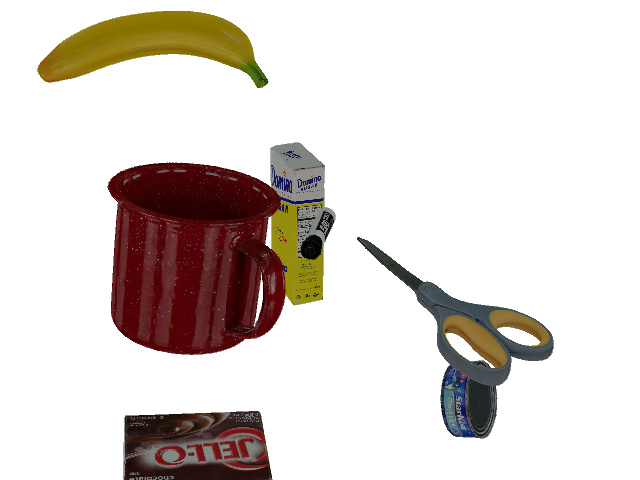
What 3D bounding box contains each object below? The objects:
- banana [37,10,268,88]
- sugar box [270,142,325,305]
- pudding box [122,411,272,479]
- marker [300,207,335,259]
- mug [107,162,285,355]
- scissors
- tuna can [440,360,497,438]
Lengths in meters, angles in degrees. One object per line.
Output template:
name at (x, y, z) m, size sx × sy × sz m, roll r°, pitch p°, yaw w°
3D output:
banana at (-0.144, -0.169, 0.929) m, size 0.197 × 0.069 × 0.037 m, roll 0°, pitch -33°, yaw -3°
sugar box at (-0.029, -0.021, 1.290) m, size 0.048 × 0.176 × 0.093 m, roll -10°, pitch 25°, yaw -18°
pudding box at (-0.097, 0.174, 0.831) m, size 0.113 × 0.039 × 0.090 m, roll -2°, pitch 25°, yaw -9°
marker at (-0.002, -0.007, 0.993) m, size 0.020 × 0.020 × 0.121 m, roll 0°, pitch 16°, yaw 8°
mug at (-0.064, 0.014, 0.583) m, size 0.117 × 0.081 × 0.093 m, roll 24°, pitch 26°, yaw 34°
scissors at (0.105, 0.045, 0.825) m, size 0.096 × 0.016 × 0.202 m, roll -4°, pitch 31°, yaw -18°
tuna can at (0.165, 0.176, 1.184) m, size 0.034 × 0.086 × 0.086 m, roll -4°, pitch -2°, yaw 30°
